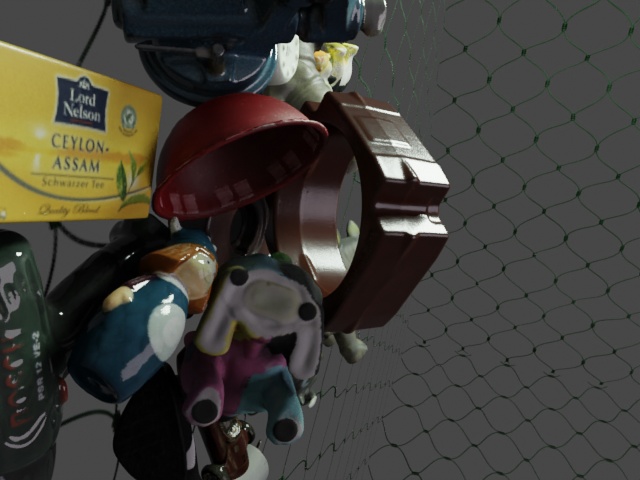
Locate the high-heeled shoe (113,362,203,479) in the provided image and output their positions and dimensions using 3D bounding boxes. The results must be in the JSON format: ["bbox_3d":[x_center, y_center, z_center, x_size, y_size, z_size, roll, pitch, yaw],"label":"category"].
[{"bbox_3d":[-0.155,0.232,0.595,0.145,0.086,0.248,-31,134,-74],"label":"high-heeled shoe"}]

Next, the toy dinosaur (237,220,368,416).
[{"bbox_3d":[-0.008,0.102,0.846,0.198,0.105,0.471,46,59,-29],"label":"toy dinosaur"}]

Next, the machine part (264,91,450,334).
[{"bbox_3d":[0.027,-0.026,0.538,0.201,0.087,0.201,-61,-140,36],"label":"machine part"}]

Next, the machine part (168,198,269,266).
[{"bbox_3d":[-0.103,-0.016,0.623,0.179,0.056,0.179,13,90,-69],"label":"machine part"}]

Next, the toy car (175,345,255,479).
[{"bbox_3d":[-0.127,0.213,0.663,0.089,0.053,0.201,-48,132,-55],"label":"toy car"}]

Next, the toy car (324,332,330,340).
[{"bbox_3d":[-0.059,0.102,0.666,0.056,0.202,0.073,12,60,-45],"label":"toy car"}]

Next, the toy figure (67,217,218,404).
[{"bbox_3d":[-0.115,0.044,0.390,0.154,0.058,0.064,-61,174,-45],"label":"toy figure"}]

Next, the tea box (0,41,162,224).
[{"bbox_3d":[-0.178,-0.063,0.337,0.169,0.068,0.098,-15,116,-71],"label":"tea box"}]

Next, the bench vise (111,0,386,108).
[{"bbox_3d":[-0.064,-0.175,0.486,0.240,0.224,0.129,133,-63,-70],"label":"bench vise"}]

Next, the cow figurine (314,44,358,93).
[{"bbox_3d":[0.003,-0.259,0.840,0.167,0.068,0.098,-48,152,-59],"label":"cow figurine"}]

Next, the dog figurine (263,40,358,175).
[{"bbox_3d":[-0.009,-0.186,0.666,0.121,0.172,0.190,-14,121,-84],"label":"dog figurine"}]

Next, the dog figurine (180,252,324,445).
[{"bbox_3d":[-0.082,0.100,0.535,0.219,0.108,0.191,-174,-83,-73],"label":"dog figurine"}]

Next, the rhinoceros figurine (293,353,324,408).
[{"bbox_3d":[-0.041,0.254,1.001,0.190,0.073,0.112,74,29,-56],"label":"rhinoceros figurine"}]

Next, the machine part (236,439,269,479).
[{"bbox_3d":[-0.137,0.360,0.737,0.243,0.079,0.079,-43,141,-66],"label":"machine part"}]

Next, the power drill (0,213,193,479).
[{"bbox_3d":[-0.186,0.082,0.407,0.207,0.086,0.231,-42,137,-53],"label":"power drill"}]
